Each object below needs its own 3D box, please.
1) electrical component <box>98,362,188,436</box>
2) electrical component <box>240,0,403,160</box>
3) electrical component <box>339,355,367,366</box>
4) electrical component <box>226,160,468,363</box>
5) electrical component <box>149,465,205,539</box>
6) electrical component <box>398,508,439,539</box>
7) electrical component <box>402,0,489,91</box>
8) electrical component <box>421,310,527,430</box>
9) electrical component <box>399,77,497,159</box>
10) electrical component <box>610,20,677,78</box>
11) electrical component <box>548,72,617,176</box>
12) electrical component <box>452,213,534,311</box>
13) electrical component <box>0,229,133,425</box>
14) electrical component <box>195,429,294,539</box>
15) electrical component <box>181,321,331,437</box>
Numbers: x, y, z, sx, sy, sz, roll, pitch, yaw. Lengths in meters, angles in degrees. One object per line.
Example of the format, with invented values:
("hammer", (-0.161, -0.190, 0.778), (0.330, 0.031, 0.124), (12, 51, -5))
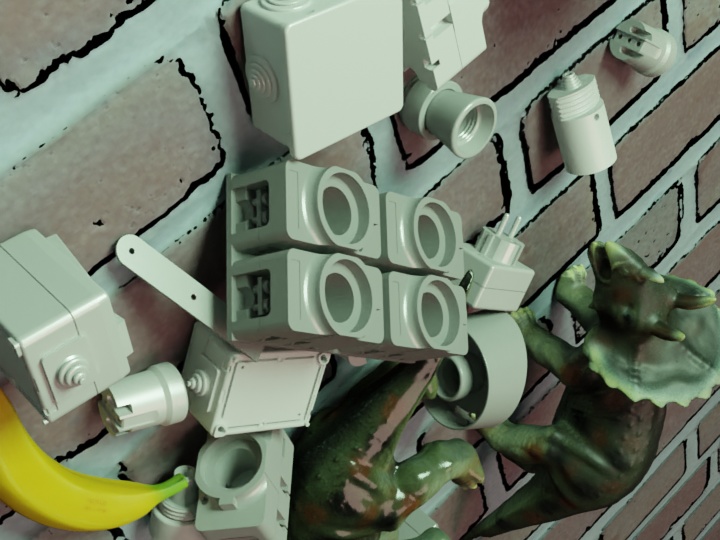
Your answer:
("electrical component", (-0.139, 0.083, 0.688), (0.046, 0.040, 0.040), (-14, 127, -34))
("electrical component", (-0.022, -0.128, 0.648), (0.100, 0.048, 0.099), (-30, 136, -30))
("electrical component", (-0.011, 0.045, 0.793), (0.040, 0.046, 0.040), (-28, 135, -32))
("electrical component", (0.000, 0.000, 0.713), (0.186, 0.060, 0.105), (12, 72, -50))
("electrical component", (-0.126, 0.168, 0.762), (0.043, 0.043, 0.062), (-15, 127, -41))
("electrical component", (0.035, 0.267, 1.011), (0.077, 0.047, 0.065), (-39, 140, -21))
("electrical component", (0.044, -0.171, 0.687), (0.056, 0.050, 0.089), (-42, 141, -18))
("electrical component", (0.094, 0.084, 0.899), (0.064, 0.099, 0.099), (-6, 122, -38))
("electrical component", (0.061, -0.108, 0.748), (0.045, 0.055, 0.045), (-28, 136, -32))
("electrical component", (0.236, -0.186, 0.897), (0.046, 0.040, 0.040), (11, 109, -44))
("electrical component", (0.179, -0.123, 0.875), (0.043, 0.043, 0.081), (-35, 121, -25))
("electrical component", (0.110, -0.011, 0.884), (0.066, 0.047, 0.076), (6, 112, -50))
("electrical component", (-0.164, 0.030, 0.571), (0.061, 0.096, 0.061), (-32, 138, -28))
("electrical component", (-0.081, 0.148, 0.754), (0.050, 0.089, 0.055), (-8, 140, 13))
("electrical component", (-0.080, 0.069, 0.729), (0.096, 0.061, 0.061), (0, 115, -40))
